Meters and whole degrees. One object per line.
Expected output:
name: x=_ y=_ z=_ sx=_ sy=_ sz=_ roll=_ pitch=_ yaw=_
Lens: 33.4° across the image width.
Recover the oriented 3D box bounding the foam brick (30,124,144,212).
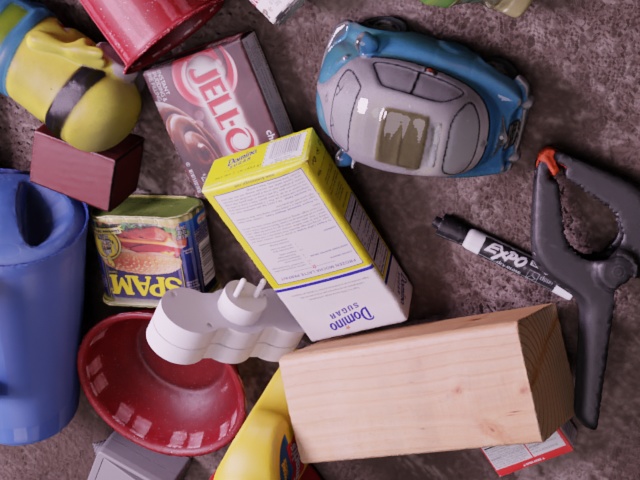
foam brick: x=-0.197 y=-0.067 z=0.898 sx=0.078 sy=0.053 sz=0.051 roll=21 pitch=122 yaw=10

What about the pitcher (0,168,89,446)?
pitcher: x=-0.274 y=0.073 z=0.937 sx=0.145 sy=0.149 sz=0.243 roll=46 pitch=142 yaw=38

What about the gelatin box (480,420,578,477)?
gelatin box: x=0.159 y=0.145 z=0.885 sx=0.073 sy=0.030 sz=0.089 roll=-30 pitch=100 yaw=31

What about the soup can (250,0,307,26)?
soup can: x=-0.043 y=-0.211 z=0.754 sx=0.102 sy=0.068 sz=0.069 roll=45 pitch=123 yaw=-6

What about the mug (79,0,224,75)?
mug: x=-0.122 y=-0.190 z=0.791 sx=0.117 sy=0.093 sz=0.081 roll=-36 pitch=96 yaw=5

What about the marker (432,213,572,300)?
marker: x=0.143 y=0.012 z=0.828 sx=0.121 sy=0.020 sz=0.020 roll=26 pitch=122 yaw=7

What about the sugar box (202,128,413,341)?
sugar box: x=-0.006 y=0.001 z=0.839 sx=0.093 sy=0.048 sz=0.176 roll=-15 pitch=129 yaw=27

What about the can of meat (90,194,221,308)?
can of meat: x=-0.142 y=0.009 z=0.915 sx=0.102 sy=0.057 sz=0.084 roll=2 pitch=115 yaw=20

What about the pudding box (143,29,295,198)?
pudding box: x=-0.075 y=-0.099 z=0.842 sx=0.090 sy=0.039 sz=0.113 roll=-14 pitch=111 yaw=25

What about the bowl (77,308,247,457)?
bowl: x=-0.135 y=0.118 z=0.965 sx=0.162 sy=0.055 sz=0.162 roll=8 pitch=123 yaw=13

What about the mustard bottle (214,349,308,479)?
mustard bottle: x=-0.041 y=0.179 z=0.883 sx=0.058 sy=0.191 sz=0.096 roll=14 pitch=122 yaw=15

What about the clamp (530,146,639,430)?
clamp: x=0.227 y=0.019 z=0.780 sx=0.165 sy=0.036 sz=0.210 roll=-25 pitch=98 yaw=10

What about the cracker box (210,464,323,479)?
cracker box: x=-0.030 y=0.301 z=0.961 sx=0.072 sy=0.164 sz=0.213 roll=-29 pitch=103 yaw=33

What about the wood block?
wood block: x=0.083 y=0.114 z=0.841 sx=0.206 sy=0.090 sz=0.090 roll=-12 pitch=90 yaw=31
